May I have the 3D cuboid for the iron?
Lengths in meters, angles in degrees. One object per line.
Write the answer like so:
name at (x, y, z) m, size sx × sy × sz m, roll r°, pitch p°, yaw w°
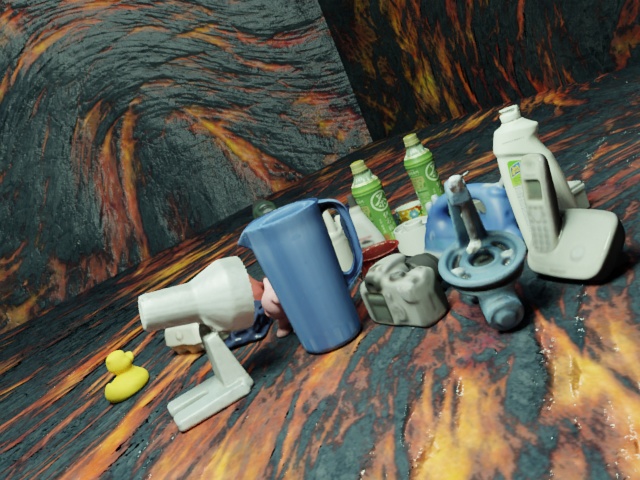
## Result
iron at (0.274, -0.041, 1.079) m, size 0.119 × 0.141 × 0.257 m, roll -33°, pitch 16°, yaw -37°

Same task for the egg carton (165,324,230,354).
egg carton at (-0.259, 0.194, 1.220) m, size 0.150 × 0.069 × 0.107 m, roll -13°, pitch 16°, yaw 38°

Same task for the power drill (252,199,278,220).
power drill at (-0.104, 0.000, 1.427) m, size 0.076 × 0.208 × 0.229 m, roll -26°, pitch 13°, yaw -11°

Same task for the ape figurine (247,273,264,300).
ape figurine at (-0.165, 0.114, 1.331) m, size 0.078 × 0.092 × 0.076 m, roll -27°, pitch 13°, yaw -16°

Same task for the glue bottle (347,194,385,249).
glue bottle at (0.093, -0.017, 1.230) m, size 0.078 × 0.173 × 0.037 m, roll -20°, pitch 13°, yaw 13°

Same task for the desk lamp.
desk lamp at (-0.183, 0.155, 0.916) m, size 0.203 × 0.214 × 0.117 m, roll -28°, pitch 14°, yaw -22°

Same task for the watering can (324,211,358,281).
watering can at (0.010, 0.005, 1.238) m, size 0.100 × 0.194 × 0.173 m, roll -18°, pitch 14°, yaw 22°

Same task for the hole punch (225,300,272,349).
hole punch at (-0.158, 0.154, 1.155) m, size 0.101 × 0.091 × 0.108 m, roll -21°, pitch 13°, yaw 11°

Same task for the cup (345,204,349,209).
cup at (0.127, -0.062, 1.535) m, size 0.092 × 0.095 × 0.117 m, roll -31°, pitch 15°, yaw -30°

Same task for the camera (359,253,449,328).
camera at (0.151, 0.067, 0.945) m, size 0.137 × 0.101 × 0.142 m, roll -31°, pitch 15°, yaw -32°

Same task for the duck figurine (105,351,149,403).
duck figurine at (-0.394, 0.264, 1.135) m, size 0.077 × 0.086 × 0.105 m, roll -19°, pitch 14°, yaw 20°

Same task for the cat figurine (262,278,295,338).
cat figurine at (-0.066, 0.116, 1.087) m, size 0.067 × 0.118 × 0.128 m, roll -17°, pitch 14°, yaw 25°

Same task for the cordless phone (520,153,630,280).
cordless phone at (0.352, -0.037, 0.826) m, size 0.094 × 0.185 × 0.147 m, roll -28°, pitch 14°, yaw -20°

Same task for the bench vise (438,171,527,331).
bench vise at (0.210, 0.004, 0.827) m, size 0.121 × 0.220 × 0.207 m, roll -25°, pitch 13°, yaw -8°
